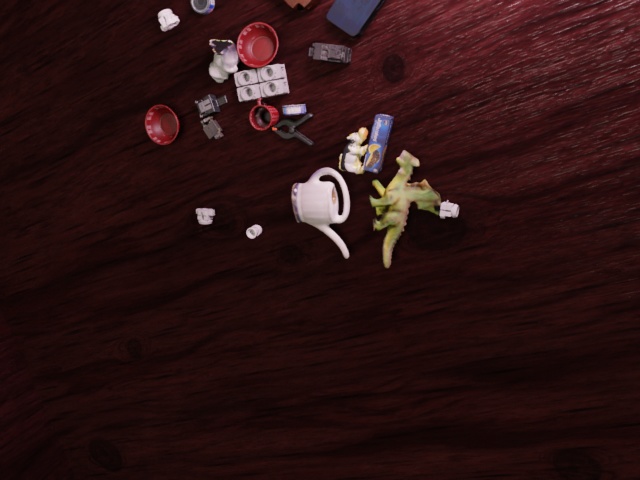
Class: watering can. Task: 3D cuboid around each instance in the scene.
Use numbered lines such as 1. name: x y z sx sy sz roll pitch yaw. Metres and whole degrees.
1. watering can: 0.006 -0.097 1.923 0.224 0.105 0.344 1 104 22

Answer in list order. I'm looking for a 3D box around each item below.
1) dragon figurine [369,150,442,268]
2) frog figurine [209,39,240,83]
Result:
1. dragon figurine: 0.306 -0.111 1.814 0.242 0.123 0.406 -9 102 14
2. frog figurine: -0.357 -0.661 1.931 0.139 0.124 0.155 42 150 30
